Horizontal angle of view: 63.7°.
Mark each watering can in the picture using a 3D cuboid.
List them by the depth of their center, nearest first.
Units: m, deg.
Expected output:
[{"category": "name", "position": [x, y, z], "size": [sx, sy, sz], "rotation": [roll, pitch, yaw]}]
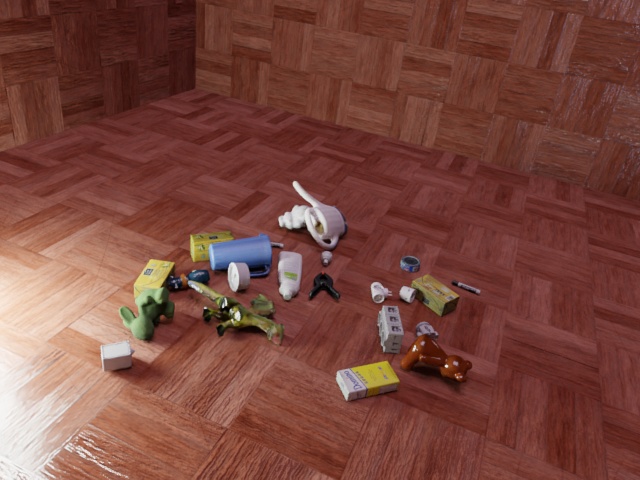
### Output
[{"category": "watering can", "position": [0.007, -0.118, 2.352], "size": [0.225, 0.102, 0.351], "rotation": [-7, 70, -50]}]

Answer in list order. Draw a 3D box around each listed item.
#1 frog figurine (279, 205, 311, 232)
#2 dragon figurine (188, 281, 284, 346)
[{"category": "frog figurine", "position": [-0.110, -0.108, 2.412], "size": [0.159, 0.120, 0.141], "rotation": [12, 47, -16]}, {"category": "dragon figurine", "position": [-0.275, 0.240, 1.833], "size": [0.243, 0.120, 0.416], "rotation": [2, 28, -46]}]
